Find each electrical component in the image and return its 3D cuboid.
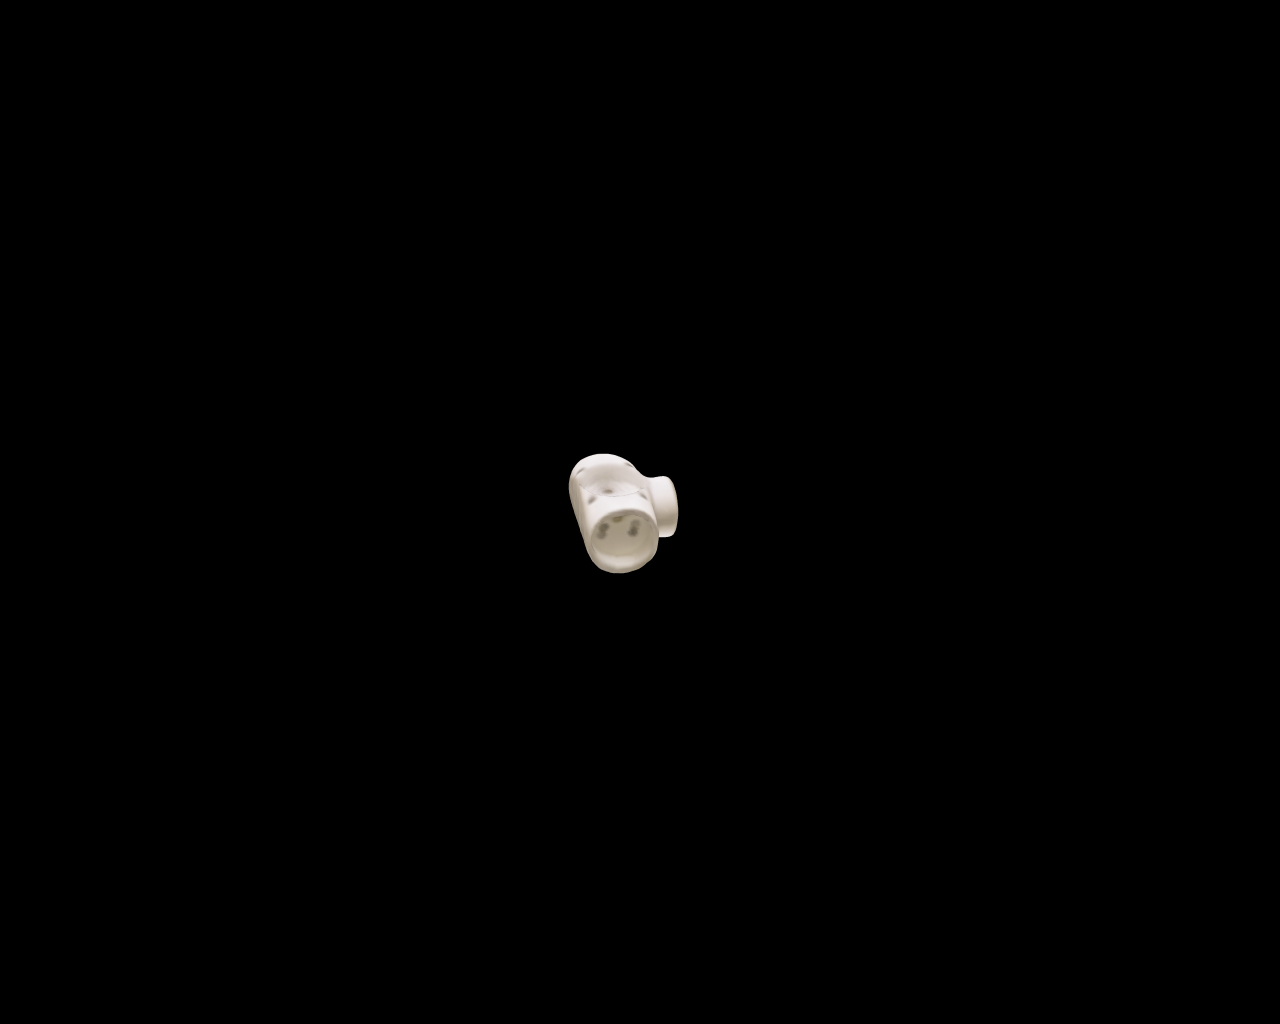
[{"bbox_3d":[0.001,-0.003,0.650,0.079,0.044,0.077,-5,29,-10],"label":"electrical component"}]
